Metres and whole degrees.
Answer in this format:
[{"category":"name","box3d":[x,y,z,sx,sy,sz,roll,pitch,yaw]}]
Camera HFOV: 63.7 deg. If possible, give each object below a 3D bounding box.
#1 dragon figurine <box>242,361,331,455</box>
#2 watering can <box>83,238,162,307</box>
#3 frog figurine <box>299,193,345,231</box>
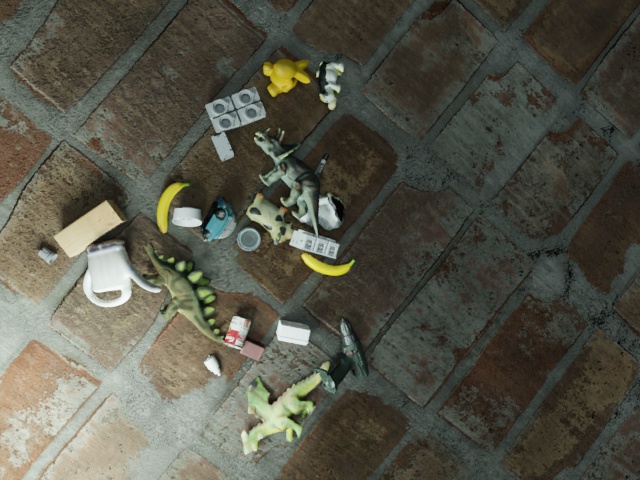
[{"category":"dragon figurine","box3d":[-0.149,0.580,1.851,0.243,0.121,0.414,26,79,0]},{"category":"watering can","box3d":[-0.666,0.102,1.707,0.346,0.104,0.225,-12,87,27]},{"category":"frog figurine","box3d":[0.006,-0.094,1.861,0.158,0.125,0.136,-24,105,30]}]
